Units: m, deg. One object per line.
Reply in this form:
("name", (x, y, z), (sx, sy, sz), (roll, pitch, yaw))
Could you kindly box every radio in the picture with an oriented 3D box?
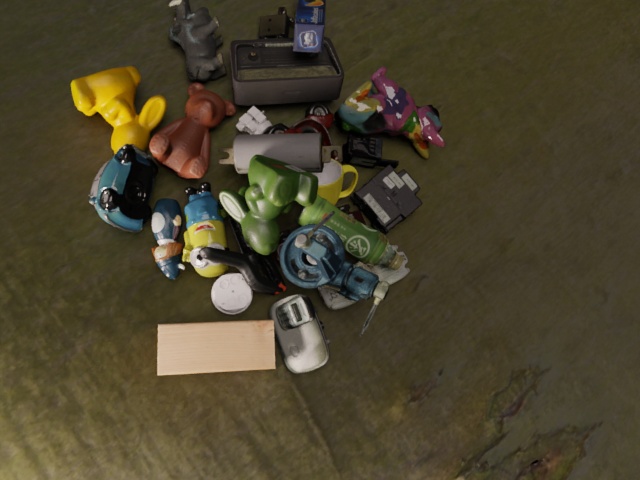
("radio", (-0.074, -0.358, 1.133), (0.230, 0.073, 0.131), (-6, 61, -13))

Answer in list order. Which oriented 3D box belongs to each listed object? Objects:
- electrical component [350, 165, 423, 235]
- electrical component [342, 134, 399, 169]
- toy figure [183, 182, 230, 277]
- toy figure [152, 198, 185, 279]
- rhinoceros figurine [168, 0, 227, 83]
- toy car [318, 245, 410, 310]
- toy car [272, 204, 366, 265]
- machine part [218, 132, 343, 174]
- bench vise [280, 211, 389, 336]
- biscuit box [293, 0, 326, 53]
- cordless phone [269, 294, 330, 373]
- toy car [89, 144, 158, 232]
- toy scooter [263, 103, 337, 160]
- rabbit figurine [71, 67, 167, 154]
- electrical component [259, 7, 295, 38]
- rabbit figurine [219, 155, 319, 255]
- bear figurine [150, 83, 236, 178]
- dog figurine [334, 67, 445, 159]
("electrical component", (0.149, -0.090, 1.145), (0.134, 0.058, 0.115), (-37, 89, -16))
("electrical component", (0.110, -0.185, 1.149), (0.119, 0.075, 0.047), (5, 79, -5))
("toy figure", (-0.218, -0.018, 1.047), (0.082, 0.089, 0.180), (-21, 70, 21))
("toy figure", (-0.296, -0.001, 1.039), (0.058, 0.064, 0.154), (3, 73, -26))
("rhinoceros figurine", (-0.260, -0.423, 1.132), (0.112, 0.073, 0.190), (-15, 83, -3))
("toy car", (0.092, 0.076, 1.099), (0.202, 0.056, 0.073), (-25, 84, -14))
("toy car", (-0.002, -0.003, 1.099), (0.202, 0.053, 0.089), (-25, 89, -11))
("machine part", (-0.078, -0.168, 1.040), (0.243, 0.079, 0.079), (0, 78, 7))
("bench vise", (0.015, 0.044, 0.955), (0.224, 0.240, 0.129), (36, 83, 20))
("biscuit box", (-0.020, -0.464, 1.135), (0.063, 0.059, 0.203), (4, 44, -2))
("cordless phone", (-0.024, 0.168, 0.991), (0.089, 0.184, 0.146), (-18, 82, -19))
("toy car", (-0.382, -0.099, 1.019), (0.103, 0.109, 0.161), (2, 78, 26))
("toy scooter", (-0.028, -0.198, 1.126), (0.184, 0.075, 0.135), (-34, 88, -20))
("rabbit figurine", (-0.386, -0.243, 1.060), (0.162, 0.122, 0.173), (-21, 97, -24))
("electrical component", (-0.092, -0.458, 1.185), (0.078, 0.045, 0.102), (-6, 75, 16))
("rabbit figurine", (-0.108, -0.060, 0.983), (0.159, 0.121, 0.170), (25, 108, 23))
("bear figurine", (-0.244, -0.221, 1.062), (0.120, 0.132, 0.196), (33, 79, -17))
("dog figurine", (0.161, -0.250, 1.155), (0.219, 0.108, 0.191), (44, 66, -3))
